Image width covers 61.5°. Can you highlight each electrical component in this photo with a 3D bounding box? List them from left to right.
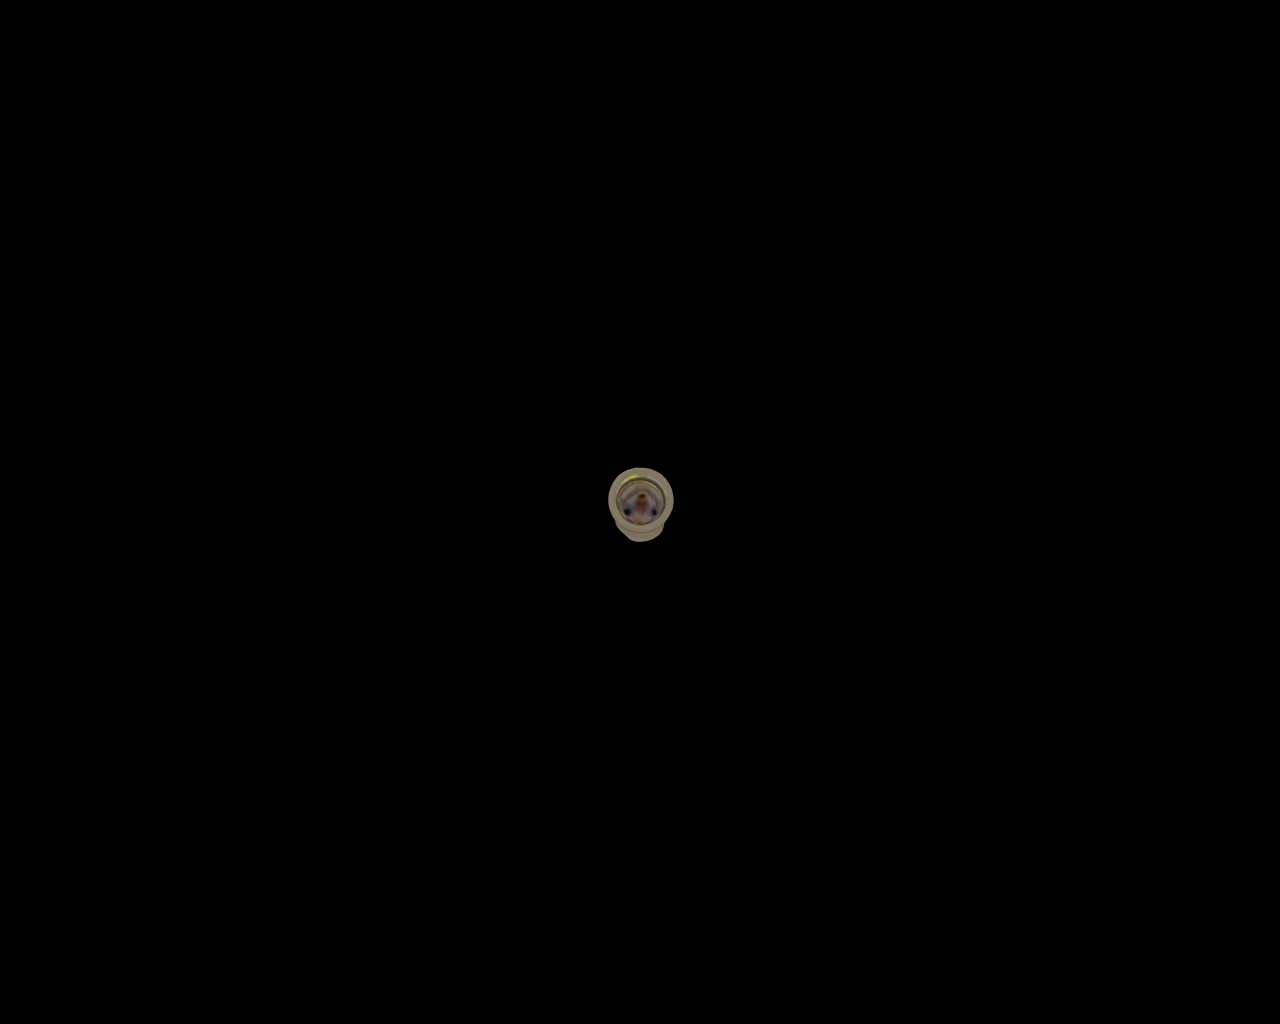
[{"bbox_3d":[0.001,-0.003,0.650,0.040,0.040,0.046,0,-15,0],"label":"electrical component"}]
